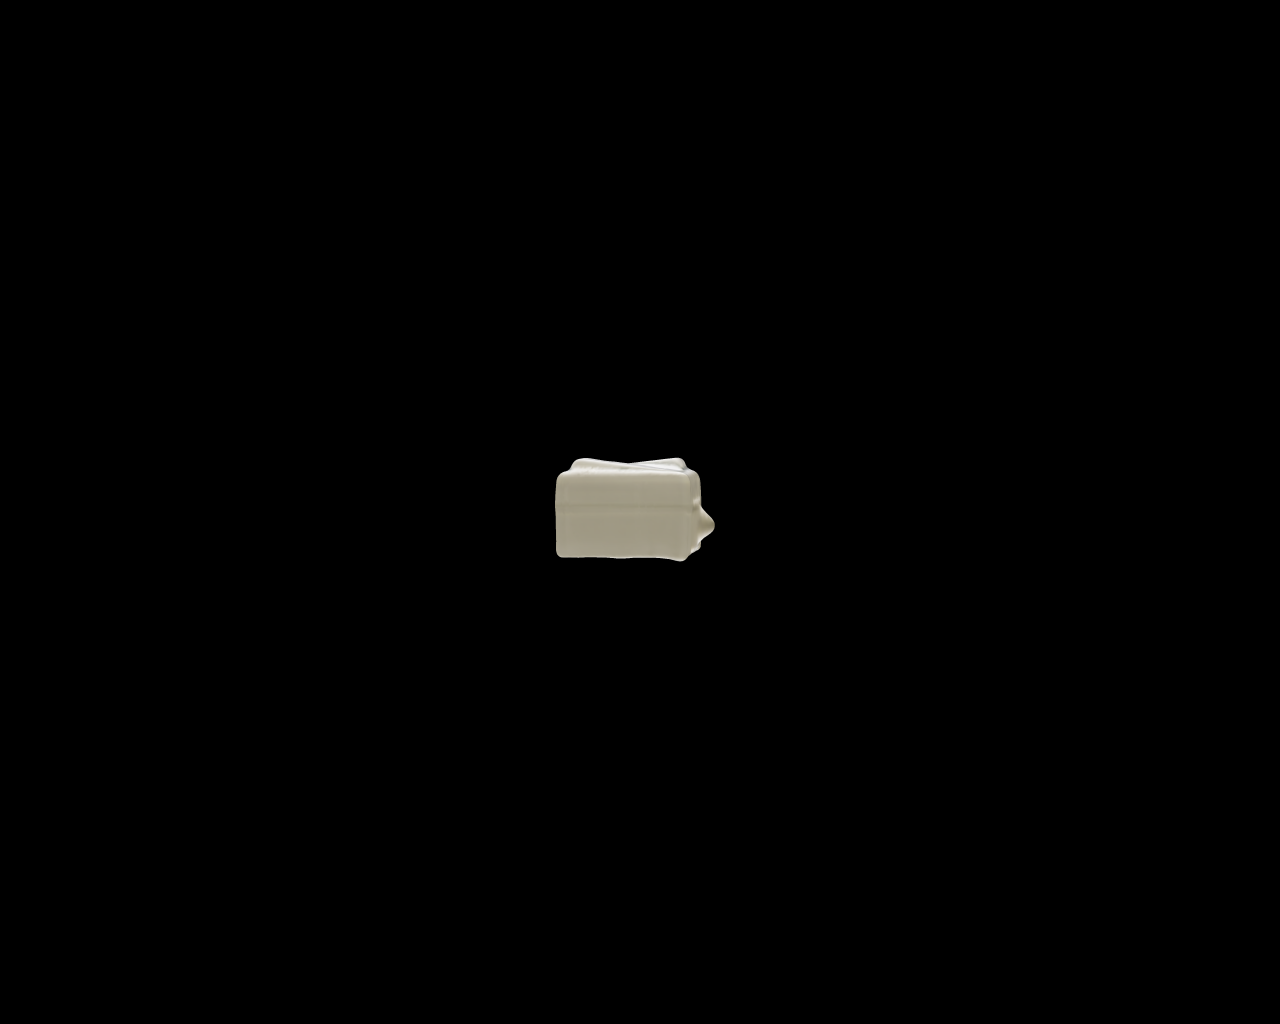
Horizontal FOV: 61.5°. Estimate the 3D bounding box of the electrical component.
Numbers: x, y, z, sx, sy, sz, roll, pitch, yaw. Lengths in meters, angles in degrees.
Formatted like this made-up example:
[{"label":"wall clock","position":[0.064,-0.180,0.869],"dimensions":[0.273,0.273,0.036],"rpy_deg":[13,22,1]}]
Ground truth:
[{"label":"electrical component","position":[0.001,-0.003,0.650],"dimensions":[0.096,0.061,0.062],"rpy_deg":[1,4,11]}]
